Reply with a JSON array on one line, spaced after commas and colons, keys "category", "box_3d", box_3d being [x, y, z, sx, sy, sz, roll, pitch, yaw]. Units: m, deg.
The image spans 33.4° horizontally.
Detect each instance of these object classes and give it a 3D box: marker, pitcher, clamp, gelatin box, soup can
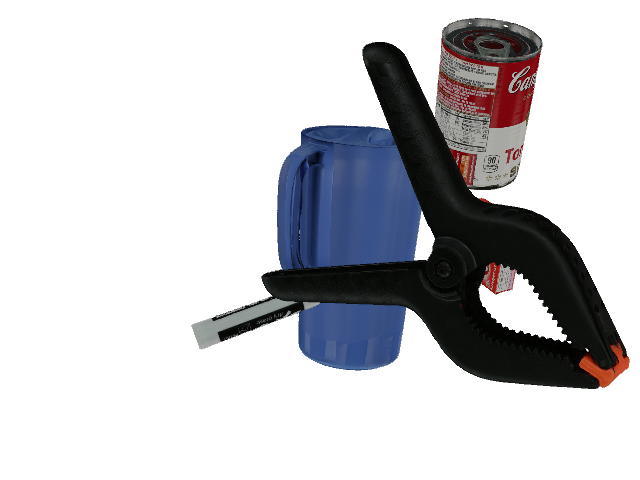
[{"category": "marker", "box_3d": [-0.032, 0.048, 0.759, 0.121, 0.020, 0.020, -20, 3, -8]}, {"category": "pitcher", "box_3d": [0.030, 0.006, 1.095, 0.149, 0.243, 0.145, 4, 14, 0]}, {"category": "clamp", "box_3d": [0.072, 0.001, 0.565, 0.210, 0.165, 0.036, 29, 26, 25]}, {"category": "gelatin box", "box_3d": [0.195, 0.006, 1.230, 0.030, 0.089, 0.073, -12, 32, -28]}, {"category": "soup can", "box_3d": [0.112, -0.095, 0.746, 0.068, 0.102, 0.068, 3, 33, -2]}]
